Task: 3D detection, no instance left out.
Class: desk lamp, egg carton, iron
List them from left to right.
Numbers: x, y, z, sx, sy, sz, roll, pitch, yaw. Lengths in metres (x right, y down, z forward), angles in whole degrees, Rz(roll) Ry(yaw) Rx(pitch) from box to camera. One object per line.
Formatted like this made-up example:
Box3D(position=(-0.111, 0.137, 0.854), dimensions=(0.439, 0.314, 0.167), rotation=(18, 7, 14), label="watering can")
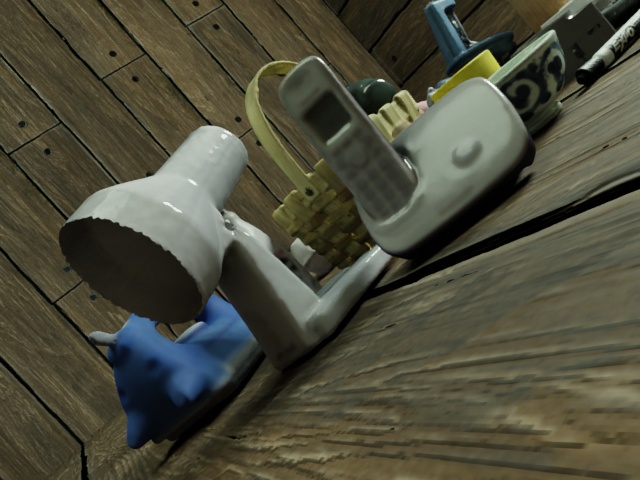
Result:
Box3D(position=(-0.147, 0.112, 0.656), dimensions=(0.118, 0.141, 0.258), rotation=(-41, 3, 20), label="iron")
Box3D(position=(-0.076, 0.010, 0.494), dimensions=(0.117, 0.213, 0.204), rotation=(-39, 5, 47), label="desk lamp")
Box3D(position=(0.008, 0.003, 0.919), dimensions=(0.107, 0.069, 0.150), rotation=(-42, 3, 3), label="egg carton")

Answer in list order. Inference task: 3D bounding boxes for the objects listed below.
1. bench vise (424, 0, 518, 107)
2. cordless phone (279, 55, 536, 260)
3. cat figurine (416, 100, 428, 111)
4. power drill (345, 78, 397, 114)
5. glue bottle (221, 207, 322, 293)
Box3D(position=(0.235, -0.302, 0.929), dimensions=(0.208, 0.220, 0.121), rotation=(-45, 4, -41), label="bench vise")
Box3D(position=(0.062, -0.092, 0.455), dimensions=(0.147, 0.185, 0.094), rotation=(-41, 3, 20), label="cordless phone")
Box3D(position=(0.181, -0.191, 1.015), dimensions=(0.127, 0.118, 0.067), rotation=(-40, 4, 29), label="cat figurine")
Box3D(position=(0.096, -0.170, 0.940), dimensions=(0.076, 0.208, 0.229), rotation=(-43, 3, -12), label="power drill")
Box3D(position=(-0.064, 0.018, 0.616), dimensions=(0.037, 0.173, 0.078), rotation=(-41, 3, 17), label="glue bottle")
